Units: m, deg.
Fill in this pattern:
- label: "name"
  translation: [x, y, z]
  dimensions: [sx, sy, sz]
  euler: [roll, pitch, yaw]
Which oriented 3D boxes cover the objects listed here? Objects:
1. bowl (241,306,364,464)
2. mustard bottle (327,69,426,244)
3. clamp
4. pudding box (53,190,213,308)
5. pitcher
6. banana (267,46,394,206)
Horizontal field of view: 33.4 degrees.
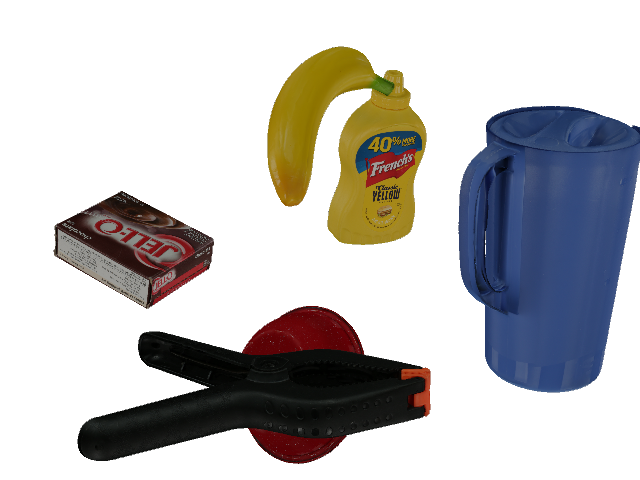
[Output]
- label: "bowl"
  translation: [-0.034, 0.140, 1.068]
  dimensions: [0.162, 0.162, 0.055]
  euler: [0, -14, 39]
- label: "mustard bottle"
  translation: [0.065, -0.090, 1.143]
  dimensions: [0.096, 0.192, 0.058]
  euler: [-6, 32, -23]
- label: "clamp"
  translation: [-0.037, 0.091, 0.680]
  dimensions: [0.210, 0.036, 0.164]
  euler: [-2, 16, -3]
- label: "pudding box"
  translation: [-0.166, 0.006, 0.952]
  dimensions: [0.114, 0.039, 0.089]
  euler: [25, 33, 22]
- label: "pitcher"
  translation: [0.199, 0.011, 0.948]
  dimensions: [0.149, 0.243, 0.145]
  euler: [4, 23, 10]
- label: "banana"
  translation: [0.000, -0.101, 0.819]
  dimensions: [0.037, 0.069, 0.197]
  euler: [-50, 1, 44]
